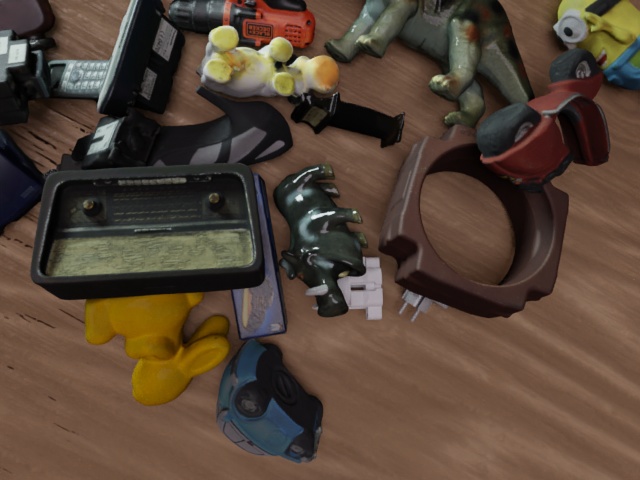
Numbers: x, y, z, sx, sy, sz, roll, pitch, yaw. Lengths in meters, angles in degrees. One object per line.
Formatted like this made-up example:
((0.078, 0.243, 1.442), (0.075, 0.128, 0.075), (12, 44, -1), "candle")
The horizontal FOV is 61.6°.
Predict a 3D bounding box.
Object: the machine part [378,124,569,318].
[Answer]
((0.184, -0.020, 0.650), (0.201, 0.087, 0.201), (20, 71, -6), "machine part")

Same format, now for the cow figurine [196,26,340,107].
((-0.065, -0.203, 0.668), (0.167, 0.098, 0.068), (5, 87, -21), "cow figurine")

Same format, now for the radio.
((-0.177, -0.010, 0.584), (0.230, 0.073, 0.131), (-3, 69, -7), "radio")

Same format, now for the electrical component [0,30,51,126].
((-0.381, -0.181, 0.610), (0.134, 0.058, 0.115), (-11, 54, -10), "electrical component")

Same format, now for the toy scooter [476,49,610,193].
((0.269, -0.115, 0.613), (0.184, 0.075, 0.135), (-41, 111, -11), "toy scooter")

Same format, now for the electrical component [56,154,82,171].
((-0.303, -0.085, 0.687), (0.063, 0.021, 0.094), (12, 91, -2), "electrical component")

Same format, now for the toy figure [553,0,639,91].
((0.383, -0.253, 0.683), (0.180, 0.082, 0.089), (36, 71, 4), "toy figure")

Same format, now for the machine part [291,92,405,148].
((0.036, -0.152, 0.677), (0.139, 0.084, 0.039), (11, 75, -12), "machine part")

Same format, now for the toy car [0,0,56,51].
((-0.428, -0.255, 0.662), (0.202, 0.053, 0.089), (-20, 113, 0), "toy car")

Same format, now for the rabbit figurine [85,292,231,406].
((-0.193, 0.122, 0.667), (0.162, 0.122, 0.173), (-4, 106, -11), "rabbit figurine")

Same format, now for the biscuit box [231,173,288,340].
((-0.087, 0.020, 0.679), (0.063, 0.059, 0.202), (-10, 92, -2), "biscuit box")

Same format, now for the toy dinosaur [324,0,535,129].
((0.150, -0.268, 0.660), (0.405, 0.131, 0.192), (29, 90, -10), "toy dinosaur")

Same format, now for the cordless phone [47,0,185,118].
((-0.273, -0.226, 0.661), (0.184, 0.088, 0.146), (9, 80, 22), "cordless phone")

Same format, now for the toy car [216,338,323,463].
((-0.073, 0.211, 0.673), (0.103, 0.109, 0.161), (-34, 105, 21), "toy car")

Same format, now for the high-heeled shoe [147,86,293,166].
((-0.155, -0.089, 0.687), (0.249, 0.086, 0.145), (-42, 132, 21), "high-heeled shoe")

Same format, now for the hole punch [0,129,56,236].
((-0.413, -0.070, 0.652), (0.142, 0.092, 0.115), (-41, 96, -4), "hole punch")

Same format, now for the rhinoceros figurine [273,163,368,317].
((-0.001, -0.002, 0.645), (0.112, 0.073, 0.190), (-20, 66, -2), "rhinoceros figurine")

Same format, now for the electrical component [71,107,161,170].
((-0.249, -0.107, 0.642), (0.047, 0.119, 0.075), (31, 62, -41), "electrical component")
